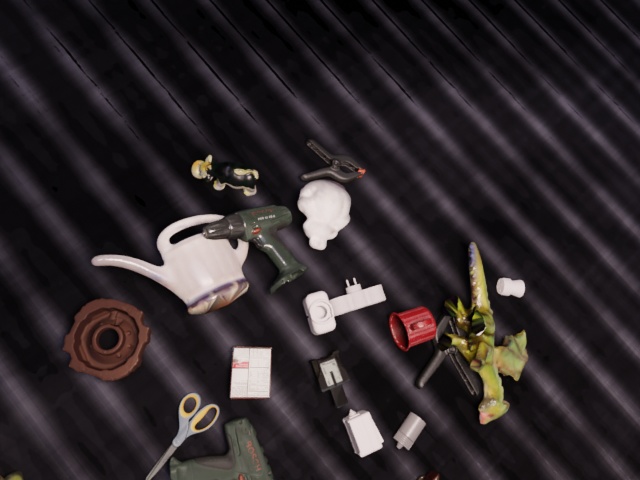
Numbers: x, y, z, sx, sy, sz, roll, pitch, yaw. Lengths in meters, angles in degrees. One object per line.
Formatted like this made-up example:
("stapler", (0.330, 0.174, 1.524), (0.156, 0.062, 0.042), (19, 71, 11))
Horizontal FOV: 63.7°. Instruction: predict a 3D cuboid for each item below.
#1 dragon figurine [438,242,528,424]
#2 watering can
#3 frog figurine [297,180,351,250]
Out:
("dragon figurine", (0.420, 0.231, 1.255), (0.240, 0.121, 0.417), (29, 65, -29))
("watering can", (-0.302, 0.066, 1.155), (0.351, 0.102, 0.226), (-22, 77, -33))
("frog figurine", (0.004, -0.063, 1.260), (0.136, 0.121, 0.163), (31, 58, -21))
